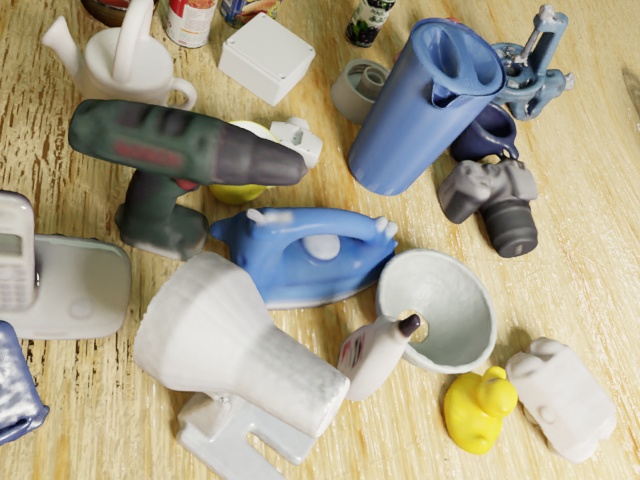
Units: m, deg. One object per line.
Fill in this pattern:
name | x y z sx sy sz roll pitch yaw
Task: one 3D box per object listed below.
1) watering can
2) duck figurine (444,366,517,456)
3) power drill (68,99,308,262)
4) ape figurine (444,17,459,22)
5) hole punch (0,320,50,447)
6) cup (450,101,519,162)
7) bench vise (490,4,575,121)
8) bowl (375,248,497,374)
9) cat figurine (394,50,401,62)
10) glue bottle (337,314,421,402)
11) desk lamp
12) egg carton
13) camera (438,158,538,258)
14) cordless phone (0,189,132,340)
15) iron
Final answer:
watering can | -0.234 -0.204 0.677 0.173 0.194 0.101 -1 61 -24
duck figurine | 0.201 0.201 0.690 0.077 0.086 0.104 24 54 -9
power drill | -0.149 -0.061 0.618 0.230 0.208 0.075 18 55 -13
ape figurine | 0.219 -0.366 1.040 0.076 0.092 0.077 2 60 -22
hole punch | -0.306 0.136 0.502 0.109 0.091 0.101 -22 71 -33
cup | 0.264 -0.155 0.930 0.092 0.095 0.117 -23 72 -33
bench vise | 0.366 -0.313 0.994 0.208 0.219 0.121 -16 68 -30
bowl | 0.136 0.099 0.731 0.168 0.074 0.167 11 57 -17
cat figurine | 0.174 -0.306 0.968 0.067 0.117 0.128 18 55 -13
glue bottle | 0.065 0.118 0.626 0.037 0.173 0.078 16 55 -14
desk lamp | -0.070 0.133 0.532 0.203 0.213 0.118 39 53 2
egg carton | 0.310 0.206 0.746 0.107 0.069 0.150 -25 73 -33
camera | 0.272 -0.050 0.865 0.143 0.100 0.136 3 60 -22
cordless phone | -0.251 0.022 0.537 0.148 0.185 0.094 3 60 -22
iron | 0.006 0.002 0.690 0.259 0.141 0.118 -1 61 -25
